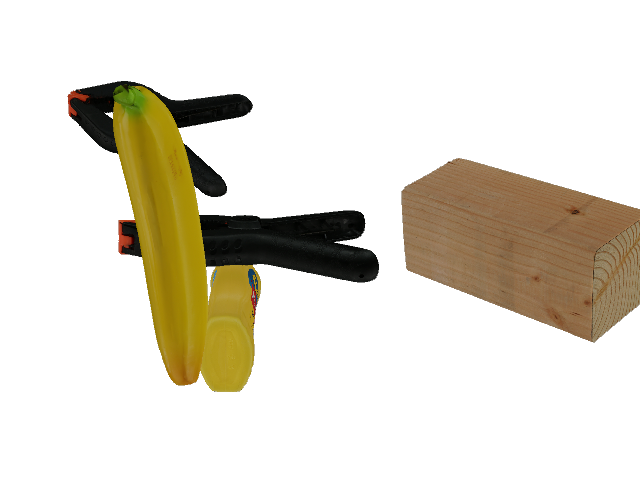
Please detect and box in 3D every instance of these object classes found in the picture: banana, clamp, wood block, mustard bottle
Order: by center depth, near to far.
[{"bbox_3d":[-0.094,-0.010,0.621,0.037,0.198,0.069,-1,32,13],"label":"banana"},{"bbox_3d":[-0.054,0.002,0.843,0.210,0.036,0.164,0,12,-8],"label":"clamp"},{"bbox_3d":[0.181,0.002,0.961,0.090,0.090,0.206,-29,36,-36],"label":"wood block"},{"bbox_3d":[-0.148,-0.114,1.004,0.171,0.120,0.039,23,-42,1],"label":"clamp"},{"bbox_3d":[-0.097,0.075,1.167,0.058,0.096,0.191,0,28,0],"label":"mustard bottle"}]
